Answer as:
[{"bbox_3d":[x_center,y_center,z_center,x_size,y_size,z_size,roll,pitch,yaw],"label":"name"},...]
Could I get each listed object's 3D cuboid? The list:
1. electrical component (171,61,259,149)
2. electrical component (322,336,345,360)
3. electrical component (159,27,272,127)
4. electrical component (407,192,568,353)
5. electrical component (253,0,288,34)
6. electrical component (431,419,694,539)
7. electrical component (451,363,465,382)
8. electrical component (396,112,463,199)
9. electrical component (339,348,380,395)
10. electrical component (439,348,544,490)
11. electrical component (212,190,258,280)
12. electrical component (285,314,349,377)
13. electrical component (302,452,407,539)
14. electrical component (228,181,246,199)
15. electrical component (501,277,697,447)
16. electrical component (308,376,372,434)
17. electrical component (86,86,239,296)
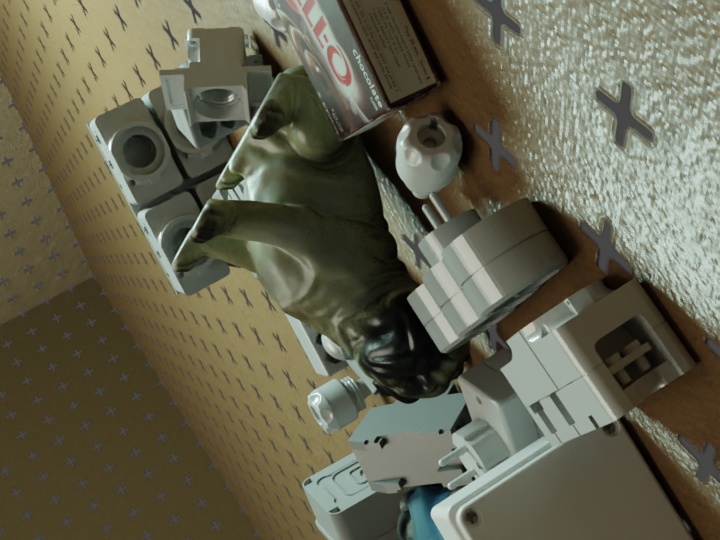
[{"bbox_3d":[-0.124,-0.146,0.863,0.076,0.066,0.047,46,159,40],"label":"electrical component"},{"bbox_3d":[-0.009,0.051,0.899,0.040,0.040,0.046,58,159,10],"label":"electrical component"},{"bbox_3d":[-0.106,-0.145,0.799,0.042,0.081,0.063,95,171,-61],"label":"electrical component"},{"bbox_3d":[0.056,-0.008,0.580,0.073,0.052,0.138,58,163,9],"label":"electrical component"},{"bbox_3d":[-0.050,-0.168,0.659,0.061,0.035,0.035,45,158,49],"label":"electrical component"},{"bbox_3d":[0.112,0.147,0.576,0.108,0.109,0.056,59,166,5],"label":"electrical component"},{"bbox_3d":[0.045,0.053,0.742,0.046,0.040,0.040,47,160,56],"label":"electrical component"},{"bbox_3d":[0.036,-0.058,0.588,0.035,0.035,0.061,55,165,19],"label":"electrical component"},{"bbox_3d":[0.010,0.048,0.830,0.077,0.043,0.079,56,163,15],"label":"electrical component"},{"bbox_3d":[0.082,0.106,0.654,0.047,0.076,0.083,33,148,58],"label":"electrical component"},{"bbox_3d":[-0.089,-0.041,0.963,0.089,0.050,0.056,61,164,-2],"label":"electrical component"},{"bbox_3d":[-0.038,0.046,0.963,0.083,0.047,0.076,63,164,-8],"label":"electrical component"},{"bbox_3d":[0.018,0.195,0.933,0.078,0.113,0.057,26,140,63],"label":"electrical component"},{"bbox_3d":[-0.072,-0.061,0.878,0.055,0.050,0.089,57,163,13],"label":"electrical component"},{"bbox_3d":[0.108,0.042,0.513,0.055,0.050,0.089,57,163,10],"label":"electrical component"},{"bbox_3d":[-0.014,0.118,0.985,0.043,0.062,0.043,53,162,25],"label":"electrical component"},{"bbox_3d":[-0.167,-0.081,1.030,0.186,0.105,0.060,64,163,-12],"label":"electrical component"}]
